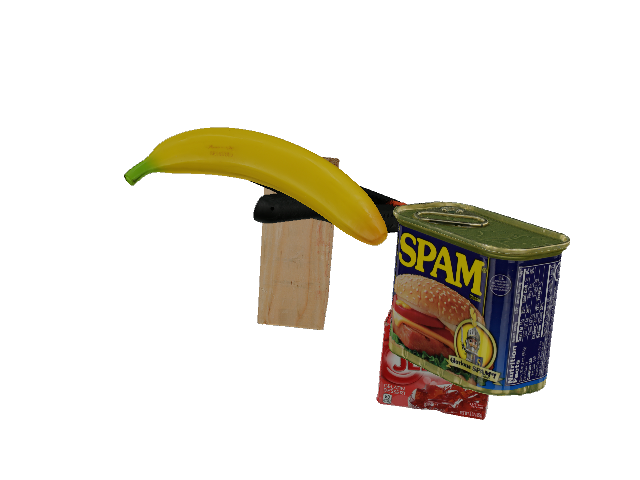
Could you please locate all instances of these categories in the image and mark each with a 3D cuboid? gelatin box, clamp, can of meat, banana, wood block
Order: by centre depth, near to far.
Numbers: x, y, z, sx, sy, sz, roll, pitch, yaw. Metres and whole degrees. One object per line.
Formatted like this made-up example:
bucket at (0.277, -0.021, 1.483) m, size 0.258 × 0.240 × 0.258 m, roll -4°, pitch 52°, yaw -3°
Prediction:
can of meat at (0.083, 0.031, 0.591) m, size 0.057 × 0.084 × 0.102 m, roll -7°, pitch 18°, yaw -35°
banana at (-0.041, -0.046, 0.791) m, size 0.198 × 0.069 × 0.037 m, roll 13°, pitch -21°, yaw 8°
gelatin box at (0.092, 0.099, 0.851) m, size 0.089 × 0.073 × 0.030 m, roll 8°, pitch 22°, yaw 10°
clamp at (-0.002, -0.038, 1.024) m, size 0.209 × 0.036 × 0.165 m, roll 15°, pitch 19°, yaw -24°
wood block at (-0.029, 0.000, 1.381) m, size 0.090 × 0.206 × 0.090 m, roll 5°, pitch 24°, yaw 2°
